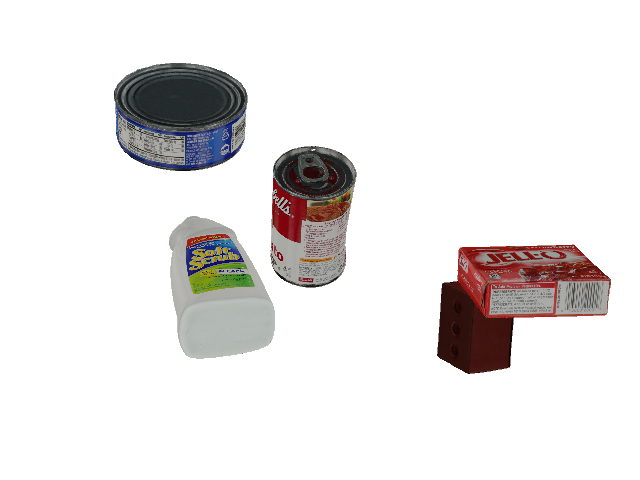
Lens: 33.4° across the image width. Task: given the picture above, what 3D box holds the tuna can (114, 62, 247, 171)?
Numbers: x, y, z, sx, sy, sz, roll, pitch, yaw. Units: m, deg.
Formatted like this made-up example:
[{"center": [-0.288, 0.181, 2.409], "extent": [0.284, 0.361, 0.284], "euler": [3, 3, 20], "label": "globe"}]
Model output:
[{"center": [-0.091, -0.081, 0.696], "extent": [0.086, 0.034, 0.086], "euler": [4, 37, -3], "label": "tuna can"}]

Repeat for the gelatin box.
[{"center": [0.147, 0.027, 0.745], "extent": [0.089, 0.030, 0.073], "euler": [-1, 18, -7], "label": "gelatin box"}]

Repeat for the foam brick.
[{"center": [0.148, 0.080, 1.014], "extent": [0.051, 0.078, 0.053], "euler": [-8, 18, -30], "label": "foam brick"}]

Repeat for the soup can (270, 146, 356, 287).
[{"center": [-0.007, -0.019, 0.899], "extent": [0.068, 0.102, 0.068], "euler": [2, 42, -2], "label": "soup can"}]

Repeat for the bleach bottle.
[{"center": [-0.125, 0.036, 1.168], "extent": [0.102, 0.068, 0.251], "euler": [-5, 26, -16], "label": "bleach bottle"}]
